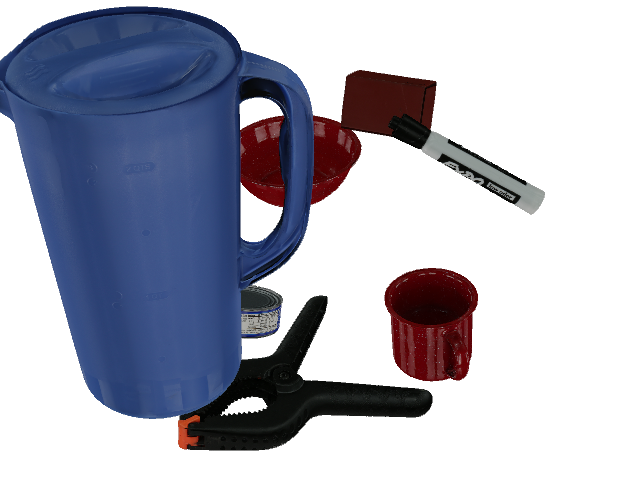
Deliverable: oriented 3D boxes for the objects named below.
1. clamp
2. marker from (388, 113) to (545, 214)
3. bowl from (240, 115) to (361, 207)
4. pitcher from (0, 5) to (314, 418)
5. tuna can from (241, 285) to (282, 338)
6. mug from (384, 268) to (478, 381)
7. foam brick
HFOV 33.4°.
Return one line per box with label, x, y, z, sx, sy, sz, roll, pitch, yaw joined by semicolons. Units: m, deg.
clamp;-0.021;0.129;0.899;0.209;0.036;0.165;-26;45;-35
marker;0.102;-0.055;0.753;0.121;0.020;0.020;29;-3;-5
bowl;-0.032;-0.086;1.259;0.162;0.055;0.162;-2;36;1
pitcher;-0.097;-0.010;0.655;0.149;0.243;0.144;28;46;34
tuna can;-0.083;0.073;1.113;0.086;0.034;0.086;6;14;-2
mug;0.118;0.094;1.074;0.093;0.081;0.117;-19;38;-17
foam brick;0.063;-0.126;0.995;0.078;0.051;0.053;11;17;15
